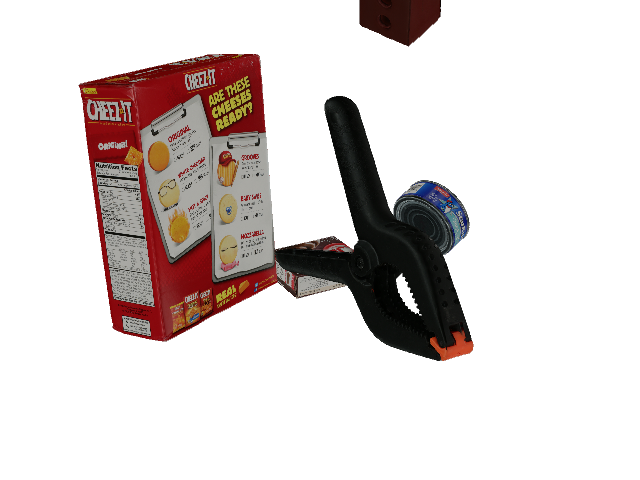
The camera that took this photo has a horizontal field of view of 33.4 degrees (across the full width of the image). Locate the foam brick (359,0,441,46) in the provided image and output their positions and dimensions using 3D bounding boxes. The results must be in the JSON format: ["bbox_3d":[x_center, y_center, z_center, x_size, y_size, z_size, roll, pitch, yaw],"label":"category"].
[{"bbox_3d":[0.067,-0.211,0.880,0.053,0.051,0.078,28,-33,23],"label":"foam brick"}]

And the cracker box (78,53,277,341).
[{"bbox_3d":[-0.116,-0.042,0.916,0.072,0.214,0.163,6,20,33],"label":"cracker box"}]

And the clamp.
[{"bbox_3d":[0.042,0.003,0.786,0.036,0.165,0.210,-12,40,-34],"label":"clamp"}]

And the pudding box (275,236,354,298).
[{"bbox_3d":[-0.006,0.035,1.453,0.113,0.039,0.090,-15,27,-26],"label":"pudding box"}]

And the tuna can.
[{"bbox_3d":[0.126,-0.025,1.226,0.086,0.086,0.033,0,34,50],"label":"tuna can"}]
